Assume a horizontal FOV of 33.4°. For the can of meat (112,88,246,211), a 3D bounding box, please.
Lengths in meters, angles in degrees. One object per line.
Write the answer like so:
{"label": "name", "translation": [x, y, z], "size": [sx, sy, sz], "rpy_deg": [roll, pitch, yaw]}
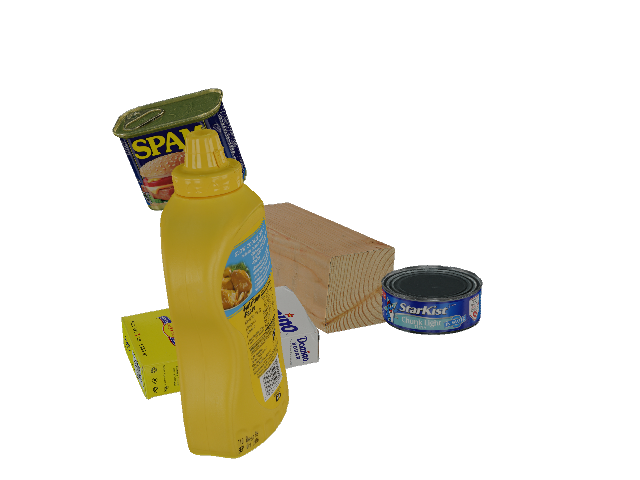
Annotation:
{"label": "can of meat", "translation": [-0.126, -0.082, 0.973], "size": [0.102, 0.084, 0.057], "rpy_deg": [-12, 30, 10]}

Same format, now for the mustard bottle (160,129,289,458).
{"label": "mustard bottle", "translation": [-0.059, 0.027, 0.645], "size": [0.058, 0.192, 0.096], "rpy_deg": [2, 22, 19]}

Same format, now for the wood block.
{"label": "wood block", "translation": [-0.017, 0.027, 1.234], "size": [0.090, 0.090, 0.206], "rpy_deg": [-7, 20, -36]}

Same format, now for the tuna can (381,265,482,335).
{"label": "tuna can", "translation": [0.095, 0.050, 0.912], "size": [0.086, 0.034, 0.086], "rpy_deg": [-2, 17, 0]}

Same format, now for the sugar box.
{"label": "sugar box", "translation": [-0.098, 0.096, 1.047], "size": [0.176, 0.048, 0.093], "rpy_deg": [-13, 33, -17]}
